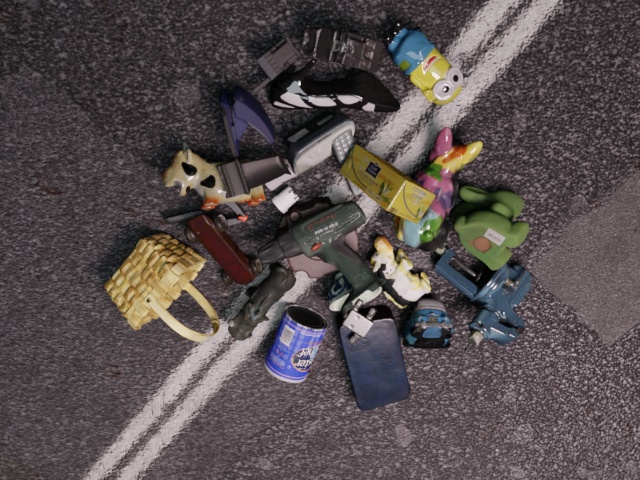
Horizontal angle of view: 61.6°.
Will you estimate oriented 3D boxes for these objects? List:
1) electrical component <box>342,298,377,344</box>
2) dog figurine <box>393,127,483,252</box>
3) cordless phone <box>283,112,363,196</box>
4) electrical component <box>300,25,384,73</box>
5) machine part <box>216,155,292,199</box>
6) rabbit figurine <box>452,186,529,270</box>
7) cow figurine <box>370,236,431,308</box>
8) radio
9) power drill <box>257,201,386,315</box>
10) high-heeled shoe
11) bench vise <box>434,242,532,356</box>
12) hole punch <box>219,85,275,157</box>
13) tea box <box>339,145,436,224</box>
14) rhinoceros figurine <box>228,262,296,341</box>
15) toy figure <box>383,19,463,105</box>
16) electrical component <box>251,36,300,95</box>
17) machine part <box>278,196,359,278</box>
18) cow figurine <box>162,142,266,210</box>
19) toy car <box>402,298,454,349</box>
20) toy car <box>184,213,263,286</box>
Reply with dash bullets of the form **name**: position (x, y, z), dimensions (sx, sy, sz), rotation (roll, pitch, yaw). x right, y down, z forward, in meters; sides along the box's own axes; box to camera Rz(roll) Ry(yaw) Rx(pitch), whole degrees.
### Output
- **electrical component**: position (0.079, 0.176, 1.155), dimensions (0.063, 0.021, 0.094), rotation (31, 98, -4)
- **dog figurine**: position (0.235, -0.107, 1.065), dimensions (0.108, 0.192, 0.219), rotation (22, 122, -3)
- **cordless phone**: position (0.020, -0.151, 1.085), dimensions (0.146, 0.089, 0.184), rotation (-35, 123, -11)
- **electrical component**: position (0.048, -0.352, 0.995), dimensions (0.115, 0.134, 0.058), rotation (29, 114, 34)
- **machine part**: position (-0.126, -0.131, 1.043), dimensions (0.139, 0.039, 0.084), rotation (-17, 84, -20)
- **rabbit figurine**: position (0.353, -0.044, 1.113), dimensions (0.159, 0.170, 0.121), rotation (27, 138, 20)
- **cow figurine**: position (0.158, 0.071, 1.174), dimensions (0.098, 0.068, 0.167), rotation (-41, 104, 17)
- **radio**: position (0.124, 0.268, 1.233), dimensions (0.131, 0.073, 0.229), rotation (-14, 109, 2)
- **power drill**: position (0.016, 0.045, 1.075), dimensions (0.232, 0.086, 0.207), rotation (-35, 79, 1)
- **high-heeled shoe**: position (0.027, -0.272, 1.065), dimensions (0.248, 0.086, 0.145), rotation (20, 144, -27)
- **bench vise**: position (0.333, 0.106, 1.148), dimensions (0.241, 0.128, 0.223), rotation (40, 74, 11)
- **hole punch**: position (-0.142, -0.235, 1.032), dimensions (0.092, 0.142, 0.115), rotation (-13, 121, 3)
- **tea box**: position (0.126, -0.108, 1.028), dimensions (0.098, 0.170, 0.068), rotation (18, 109, -43)
- **rhinoceros figurine**: position (-0.123, 0.136, 1.161), dimensions (0.073, 0.112, 0.190), rotation (40, 94, -16)
- **toy figure**: position (0.201, -0.339, 1.034), dimensions (0.180, 0.089, 0.082), rotation (42, 117, -5)
- **electrical component**: position (-0.094, -0.334, 1.028), dimensions (0.119, 0.075, 0.047), rotation (-35, 107, 12)
- **machine part**: position (-0.002, -0.003, 1.148), dimensions (0.179, 0.056, 0.179), rotation (-1, 109, -3)
- **cow figurine**: position (-0.213, -0.127, 1.071), dimensions (0.195, 0.085, 0.127), rotation (-4, 83, -18)
- **toy car**: position (0.238, 0.180, 1.187), dimensions (0.109, 0.161, 0.103), rotation (0, 65, 5)
- **toy car**: position (-0.201, 0.018, 1.130), dimensions (0.089, 0.053, 0.202), rotation (-21, 126, 20)
